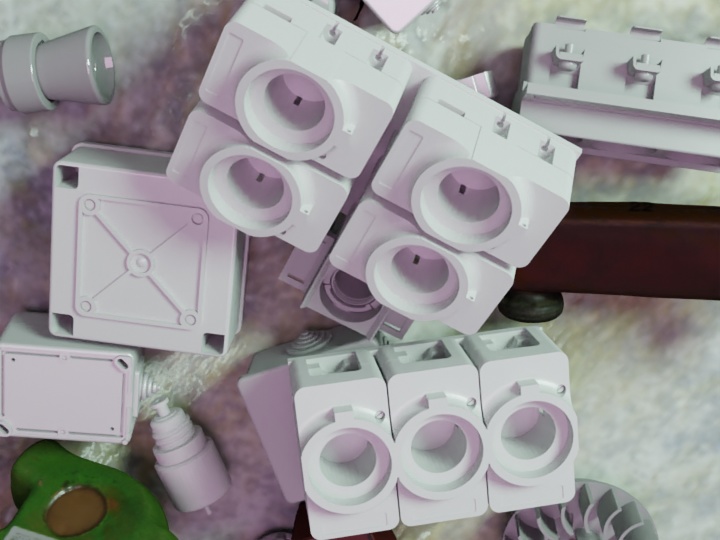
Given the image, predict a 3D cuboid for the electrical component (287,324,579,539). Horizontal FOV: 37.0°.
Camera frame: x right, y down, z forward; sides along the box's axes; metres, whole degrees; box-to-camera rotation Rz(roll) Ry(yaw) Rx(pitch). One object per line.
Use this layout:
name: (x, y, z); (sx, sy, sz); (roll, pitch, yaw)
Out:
electrical component: (0.040, 0.090, 0.604); (0.150, 0.061, 0.089); (-7, 105, -6)

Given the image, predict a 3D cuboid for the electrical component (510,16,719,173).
electrical component: (0.147, -0.095, 0.584); (0.121, 0.078, 0.063); (8, 87, 1)

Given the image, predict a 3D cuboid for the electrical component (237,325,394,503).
electrical component: (-0.017, 0.084, 0.662); (0.100, 0.048, 0.099); (-18, 106, 9)

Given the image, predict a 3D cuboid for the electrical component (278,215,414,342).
electrical component: (0.000, 0.000, 0.625); (0.081, 0.063, 0.042); (27, 123, -6)

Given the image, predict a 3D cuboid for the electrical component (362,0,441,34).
electrical component: (0.023, -0.188, 0.569); (0.100, 0.048, 0.099); (-40, 102, 15)

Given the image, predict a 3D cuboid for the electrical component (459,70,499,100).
electrical component: (0.050, -0.076, 0.607); (0.066, 0.048, 0.055); (-16, 99, 8)

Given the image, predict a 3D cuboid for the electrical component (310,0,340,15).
electrical component: (-0.035, -0.144, 0.584); (0.045, 0.055, 0.045); (1, 108, 3)

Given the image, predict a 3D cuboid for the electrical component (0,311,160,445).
electrical component: (-0.171, 0.064, 0.662); (0.096, 0.061, 0.061); (5, 110, -6)

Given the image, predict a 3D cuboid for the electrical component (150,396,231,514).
electrical component: (-0.112, 0.116, 0.683); (0.040, 0.040, 0.078); (-19, 106, 9)

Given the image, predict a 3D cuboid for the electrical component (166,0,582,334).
electrical component: (0.005, -0.053, 0.558); (0.186, 0.060, 0.105); (27, 129, -5)

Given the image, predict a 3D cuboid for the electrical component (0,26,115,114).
electrical component: (-0.172, -0.113, 0.608); (0.055, 0.045, 0.045); (-5, 108, 5)

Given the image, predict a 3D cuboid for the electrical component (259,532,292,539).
electrical component: (-0.052, 0.204, 0.697); (0.048, 0.062, 0.048); (1, 108, 3)

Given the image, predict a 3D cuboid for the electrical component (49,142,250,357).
electrical component: (-0.122, -0.013, 0.632); (0.109, 0.056, 0.108); (7, 109, 1)
